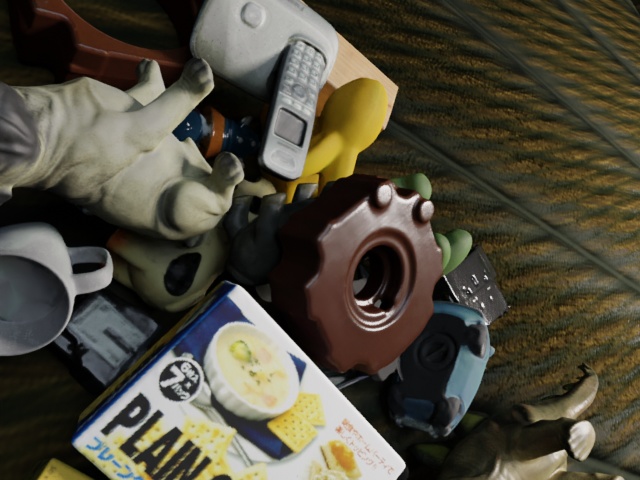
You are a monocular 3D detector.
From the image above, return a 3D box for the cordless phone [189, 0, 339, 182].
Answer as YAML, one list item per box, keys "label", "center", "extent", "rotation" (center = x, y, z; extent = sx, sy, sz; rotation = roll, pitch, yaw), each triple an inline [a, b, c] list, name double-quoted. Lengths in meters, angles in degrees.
- label: "cordless phone"
  center: [-0.063, -0.154, 0.528]
  extent: [0.146, 0.089, 0.184]
  rotation: [23, 62, -31]

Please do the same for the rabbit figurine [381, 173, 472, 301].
- label: "rabbit figurine"
  center: [0.104, 0.009, 0.666]
  extent: [0.121, 0.159, 0.170]
  rotation: [-15, 95, -50]

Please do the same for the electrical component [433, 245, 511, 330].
- label: "electrical component"
  center: [0.198, 0.067, 0.757]
  extent: [0.115, 0.058, 0.134]
  rotation: [-30, 90, -43]

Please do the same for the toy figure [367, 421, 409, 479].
- label: "toy figure"
  center: [0.003, 0.206, 0.530]
  extent: [0.180, 0.082, 0.089]
  rotation: [39, 54, -21]

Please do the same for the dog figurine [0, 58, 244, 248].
- label: "dog figurine"
  center: [-0.169, -0.041, 0.390]
  extent: [0.190, 0.121, 0.172]
  rotation: [-31, 113, -36]

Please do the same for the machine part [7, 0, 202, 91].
- label: "machine part"
  center: [-0.211, -0.249, 0.564]
  extent: [0.201, 0.087, 0.201]
  rotation: [-4, 72, -39]

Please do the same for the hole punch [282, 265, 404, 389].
- label: "hole punch"
  center: [0.028, 0.107, 0.601]
  extent: [0.115, 0.092, 0.142]
  rotation: [3, 63, -66]

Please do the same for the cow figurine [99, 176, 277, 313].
- label: "cow figurine"
  center: [-0.104, -0.003, 0.538]
  extent: [0.127, 0.085, 0.195]
  rotation: [45, 47, -5]

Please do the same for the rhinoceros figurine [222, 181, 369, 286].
- label: "rhinoceros figurine"
  center: [-0.001, -0.002, 0.517]
  extent: [0.190, 0.073, 0.112]
  rotation: [-6, 93, -41]

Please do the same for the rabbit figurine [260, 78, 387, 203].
- label: "rabbit figurine"
  center: [0.002, -0.116, 0.611]
  extent: [0.121, 0.173, 0.162]
  rotation: [39, 48, -23]

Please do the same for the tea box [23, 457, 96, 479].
- label: "tea box"
  center: [-0.200, 0.249, 0.362]
  extent: [0.098, 0.068, 0.170]
  rotation: [38, 51, -18]

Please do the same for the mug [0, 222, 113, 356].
- label: "mug"
  center: [-0.218, 0.022, 0.413]
  extent: [0.109, 0.107, 0.080]
  rotation: [-16, 117, -15]

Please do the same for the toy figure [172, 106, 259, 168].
- label: "toy figure"
  center: [-0.138, -0.121, 0.579]
  extent: [0.154, 0.064, 0.058]
  rotation: [8, 36, -38]

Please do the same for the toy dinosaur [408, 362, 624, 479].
- label: "toy dinosaur"
  center: [0.213, 0.239, 0.590]
  extent: [0.471, 0.199, 0.105]
  rotation: [-17, 91, -31]

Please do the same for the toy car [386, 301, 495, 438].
- label: "toy car"
  center: [0.152, 0.162, 0.653]
  extent: [0.102, 0.109, 0.161]
  rotation: [45, 57, -43]

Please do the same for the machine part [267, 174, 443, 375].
- label: "machine part"
  center: [0.040, 0.032, 0.480]
  extent: [0.179, 0.056, 0.179]
  rotation: [-10, 106, -38]

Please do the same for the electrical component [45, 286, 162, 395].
- label: "electrical component"
  center: [-0.175, 0.093, 0.463]
  extent: [0.119, 0.048, 0.075]
  rotation: [44, 51, -14]
